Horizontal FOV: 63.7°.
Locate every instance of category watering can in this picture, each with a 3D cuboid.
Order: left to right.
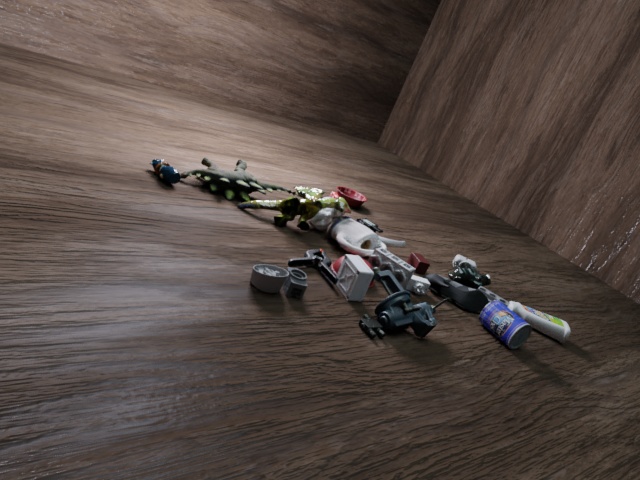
[{"bbox_3d":[0.170,-0.006,1.972,0.227,0.102,0.349,35,25,32],"label":"watering can"}]

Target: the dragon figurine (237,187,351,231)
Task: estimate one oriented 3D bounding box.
[{"bbox_3d":[-0.084,-0.145,1.963,0.411,0.120,0.247,11,25,9],"label":"dragon figurine"}]

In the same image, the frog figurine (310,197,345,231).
[{"bbox_3d":[0.006,-0.102,2.035,0.137,0.122,0.161,-3,11,37],"label":"frog figurine"}]
